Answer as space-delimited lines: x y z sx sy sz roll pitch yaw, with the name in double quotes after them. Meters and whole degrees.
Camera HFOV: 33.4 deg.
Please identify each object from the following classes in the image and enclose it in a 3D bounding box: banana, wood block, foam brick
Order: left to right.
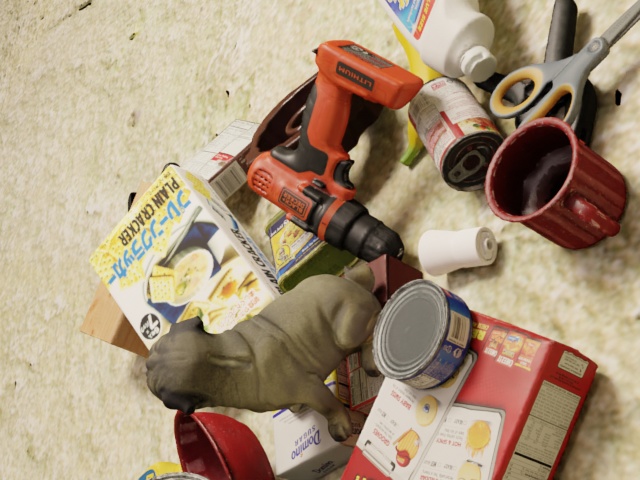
-0.207 0.040 1.338 0.090 0.090 0.206 10 76 54 "wood block"
0.054 0.057 1.028 0.078 0.051 0.053 -28 50 39 "foam brick"
0.103 -0.176 1.126 0.070 0.037 0.198 -26 49 38 "banana"

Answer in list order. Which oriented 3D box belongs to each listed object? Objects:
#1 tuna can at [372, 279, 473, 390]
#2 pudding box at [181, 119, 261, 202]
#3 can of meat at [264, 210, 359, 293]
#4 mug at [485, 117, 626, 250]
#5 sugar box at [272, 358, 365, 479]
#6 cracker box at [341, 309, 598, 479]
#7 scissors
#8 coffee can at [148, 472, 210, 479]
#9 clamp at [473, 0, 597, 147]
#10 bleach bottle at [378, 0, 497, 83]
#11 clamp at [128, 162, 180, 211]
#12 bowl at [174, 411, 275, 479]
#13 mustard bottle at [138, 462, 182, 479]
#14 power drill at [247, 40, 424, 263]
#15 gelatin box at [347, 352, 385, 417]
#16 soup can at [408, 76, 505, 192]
0.083 0.077 0.868 0.086 0.033 0.086 -34 42 38 "tuna can"
-0.111 -0.099 1.317 0.113 0.039 0.090 -43 29 -19 "pudding box"
-0.007 0.001 1.138 0.102 0.057 0.084 -40 43 29 "can of meat"
0.203 -0.037 0.873 0.093 0.081 0.117 -56 35 10 "mug"
-0.005 0.142 1.055 0.093 0.048 0.176 -34 48 35 "sugar box"
0.112 0.167 0.868 0.164 0.072 0.213 18 84 56 "cracker box"
0.223 -0.165 0.934 0.096 0.016 0.202 32 88 43 "scissors"
-0.133 0.306 1.006 0.103 0.102 0.140 -124 27 -51 "coffee can"
0.211 -0.144 0.969 0.120 0.039 0.171 -50 42 25 "clamp"
0.110 -0.251 1.060 0.103 0.067 0.251 -56 44 31 "bleach bottle"
-0.236 0.002 1.428 0.165 0.036 0.210 -36 43 55 "clamp"
-0.086 0.233 1.051 0.162 0.055 0.162 45 145 44 "bowl"
-0.180 0.299 1.164 0.192 0.058 0.096 -46 39 23 "mustard bottle"
0.029 -0.084 1.034 0.184 0.057 0.188 32 115 19 "power drill"
0.065 0.115 0.996 0.089 0.030 0.073 -33 46 36 "gelatin box"
0.131 -0.103 1.018 0.069 0.068 0.102 -47 38 21 "soup can"
